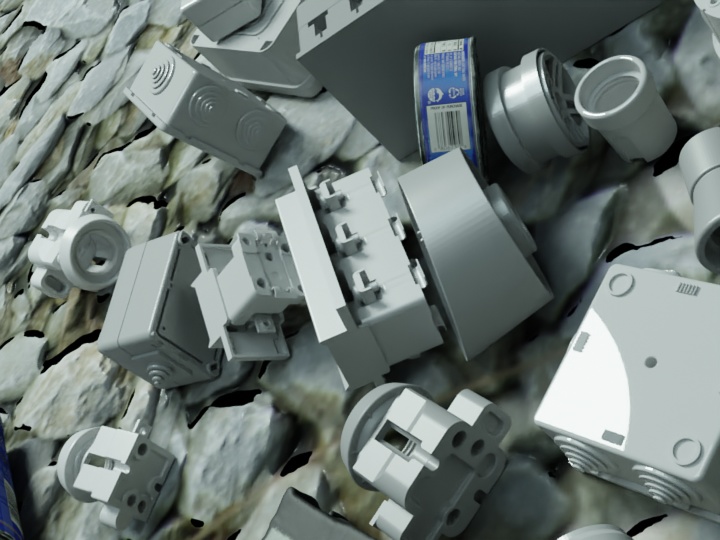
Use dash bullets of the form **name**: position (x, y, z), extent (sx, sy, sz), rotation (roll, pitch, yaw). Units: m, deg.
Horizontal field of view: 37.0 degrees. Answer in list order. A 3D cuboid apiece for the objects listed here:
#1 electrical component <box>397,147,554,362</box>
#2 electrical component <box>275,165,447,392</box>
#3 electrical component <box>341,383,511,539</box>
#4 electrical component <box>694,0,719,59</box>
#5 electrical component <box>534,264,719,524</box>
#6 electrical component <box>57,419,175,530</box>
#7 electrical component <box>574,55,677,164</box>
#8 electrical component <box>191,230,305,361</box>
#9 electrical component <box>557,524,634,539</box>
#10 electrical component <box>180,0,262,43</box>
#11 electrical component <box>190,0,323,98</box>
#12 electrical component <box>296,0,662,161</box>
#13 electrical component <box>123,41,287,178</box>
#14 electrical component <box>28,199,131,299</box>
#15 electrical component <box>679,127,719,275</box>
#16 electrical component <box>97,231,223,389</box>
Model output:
- **electrical component**: position (0.053, -0.010, 0.547), extent (0.064, 0.099, 0.099), rotation (-32, 42, 11)
- **electrical component**: position (0.000, 0.000, 0.604), extent (0.063, 0.078, 0.121), rotation (-23, 43, 2)
- **electrical component**: position (0.028, 0.089, 0.520), extent (0.057, 0.058, 0.078), rotation (27, 80, 47)
- **electrical component**: position (0.210, -0.137, 0.535), extent (0.080, 0.051, 0.080), rotation (-24, 46, 27)
- **electrical component**: position (0.134, 0.050, 0.460), extent (0.100, 0.048, 0.099), rotation (15, 70, 47)
- **electrical component**: position (-0.154, 0.124, 0.670), extent (0.055, 0.048, 0.066), rotation (6, 64, 36)
- **electrical component**: position (0.140, -0.082, 0.560), extent (0.040, 0.046, 0.040), rotation (-24, 46, 27)
- **electrical component**: position (-0.066, 0.012, 0.653), extent (0.064, 0.042, 0.081), rotation (-46, 55, 42)
- **electrical component**: position (0.099, 0.136, 0.427), extent (0.045, 0.045, 0.055), rotation (-37, 41, 15)
- **electrical component**: position (-0.112, -0.227, 0.789), extent (0.047, 0.076, 0.083), rotation (-23, 47, 28)
- **electrical component**: position (-0.064, -0.179, 0.815), extent (0.113, 0.057, 0.078), rotation (18, 73, 48)
- **electrical component**: position (0.066, -0.160, 0.643), extent (0.186, 0.105, 0.060), rotation (-29, 44, 23)
- **electrical component**: position (-0.111, -0.118, 0.780), extent (0.048, 0.100, 0.100), rotation (-59, 39, 9)
- **electrical component**: position (-0.211, -0.015, 0.821), extent (0.057, 0.058, 0.078), rotation (7, 64, 48)
- **electrical component**: position (0.171, -0.035, 0.499), extent (0.044, 0.044, 0.065), rotation (-27, 40, 25)
- **electrical component**: position (-0.128, 0.034, 0.702), extent (0.061, 0.062, 0.096), rotation (-15, 50, 34)
